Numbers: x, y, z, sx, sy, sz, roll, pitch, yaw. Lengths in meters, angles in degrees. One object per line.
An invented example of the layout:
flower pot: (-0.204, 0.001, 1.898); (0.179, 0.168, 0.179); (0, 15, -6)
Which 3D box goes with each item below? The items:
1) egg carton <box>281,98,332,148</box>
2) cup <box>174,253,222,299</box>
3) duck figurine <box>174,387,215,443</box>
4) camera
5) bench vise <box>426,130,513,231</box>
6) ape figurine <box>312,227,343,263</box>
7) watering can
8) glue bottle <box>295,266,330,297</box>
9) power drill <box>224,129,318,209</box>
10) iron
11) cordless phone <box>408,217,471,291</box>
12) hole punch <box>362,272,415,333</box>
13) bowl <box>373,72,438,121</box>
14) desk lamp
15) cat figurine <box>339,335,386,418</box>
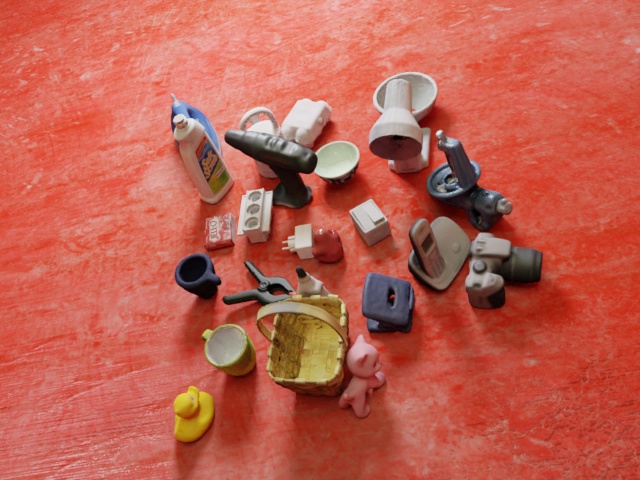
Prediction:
egg carton: (-0.036, -0.315, 1.545); (0.107, 0.069, 0.150); (15, 61, 26)
cup: (-0.259, 0.094, 1.300); (0.117, 0.095, 0.092); (15, 61, 27)
duck figurine: (-0.259, 0.339, 1.127); (0.077, 0.086, 0.104); (9, 58, 24)
camera: (0.363, 0.055, 1.127); (0.136, 0.101, 0.143); (5, 57, 21)
bench vise: (0.314, -0.134, 1.204); (0.206, 0.220, 0.121); (16, 61, 27)
ape figurine: (0.012, 0.005, 1.281); (0.078, 0.092, 0.076); (-35, 52, -9)
watering can: (-0.146, -0.261, 1.460); (0.101, 0.194, 0.172); (-44, 54, -15)
glue bottle: (-0.018, 0.103, 1.166); (0.078, 0.173, 0.037); (8, 58, 23)
power drill: (-0.103, -0.172, 1.372); (0.228, 0.209, 0.076); (12, 60, 25)
iron: (-0.350, -0.294, 1.583); (0.118, 0.142, 0.257); (-29, 52, -4)
cordless phone: (0.234, 0.001, 1.153); (0.093, 0.185, 0.148); (21, 64, 30)
hole punch: (0.139, 0.123, 1.154); (0.101, 0.091, 0.108); (-2, 55, 17)
bowl: (0.225, -0.354, 1.486); (0.167, 0.075, 0.167); (-9, 53, 12)
desk lamp: (0.189, -0.250, 1.333); (0.117, 0.214, 0.203); (-1, 55, 17)
cat figurine: (0.074, 0.249, 1.066); (0.067, 0.118, 0.128); (16, 61, 27)
